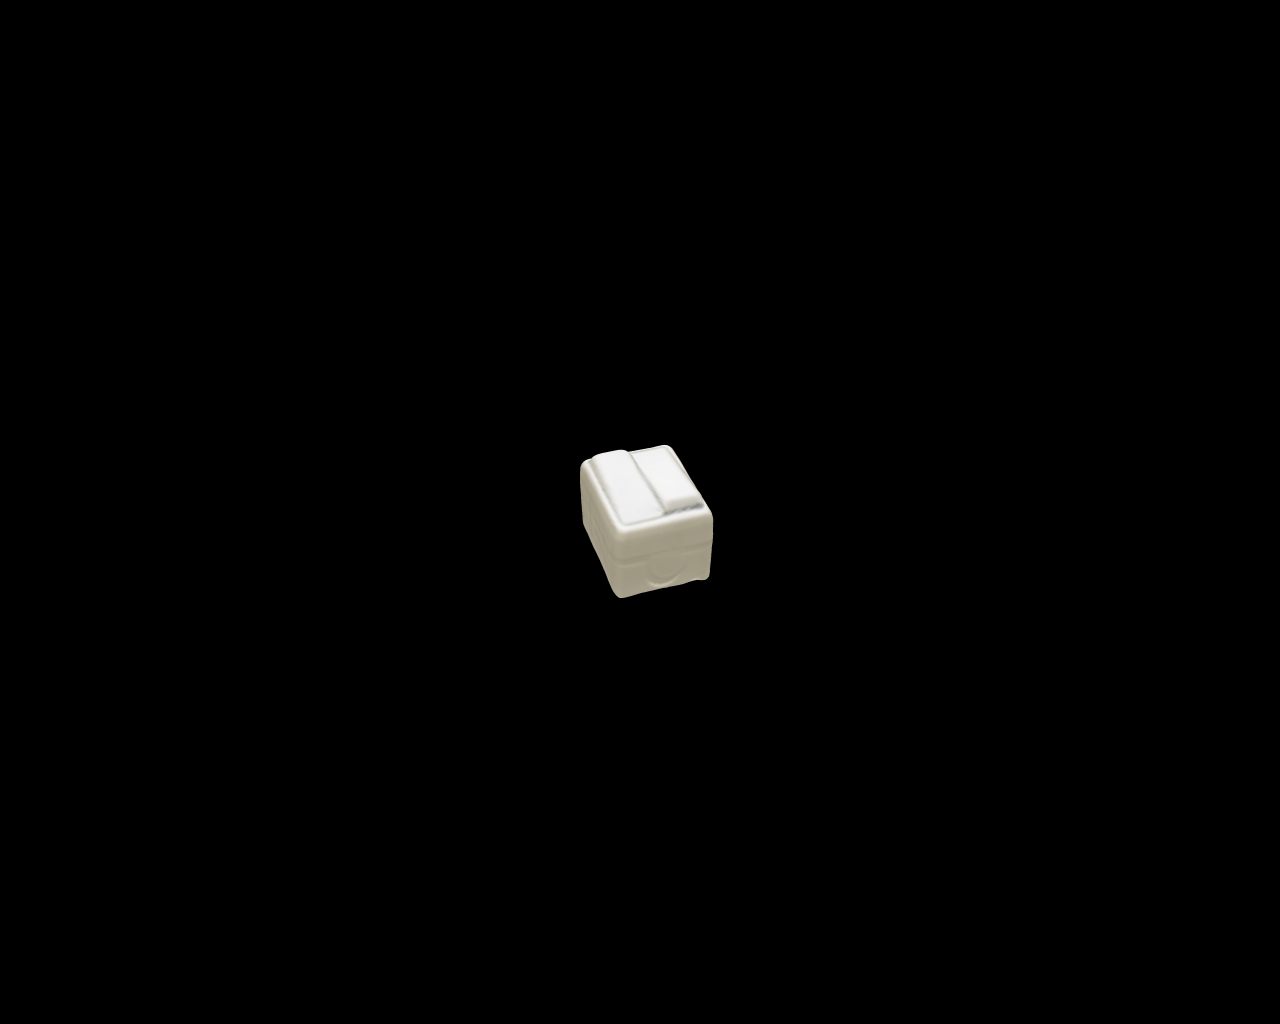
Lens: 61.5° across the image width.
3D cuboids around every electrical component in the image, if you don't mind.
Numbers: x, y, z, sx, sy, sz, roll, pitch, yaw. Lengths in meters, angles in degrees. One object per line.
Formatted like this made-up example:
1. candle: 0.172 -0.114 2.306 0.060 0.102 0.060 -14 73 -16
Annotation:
1. electrical component: 0.001 -0.003 0.650 0.062 0.061 0.096 -11 39 -14
